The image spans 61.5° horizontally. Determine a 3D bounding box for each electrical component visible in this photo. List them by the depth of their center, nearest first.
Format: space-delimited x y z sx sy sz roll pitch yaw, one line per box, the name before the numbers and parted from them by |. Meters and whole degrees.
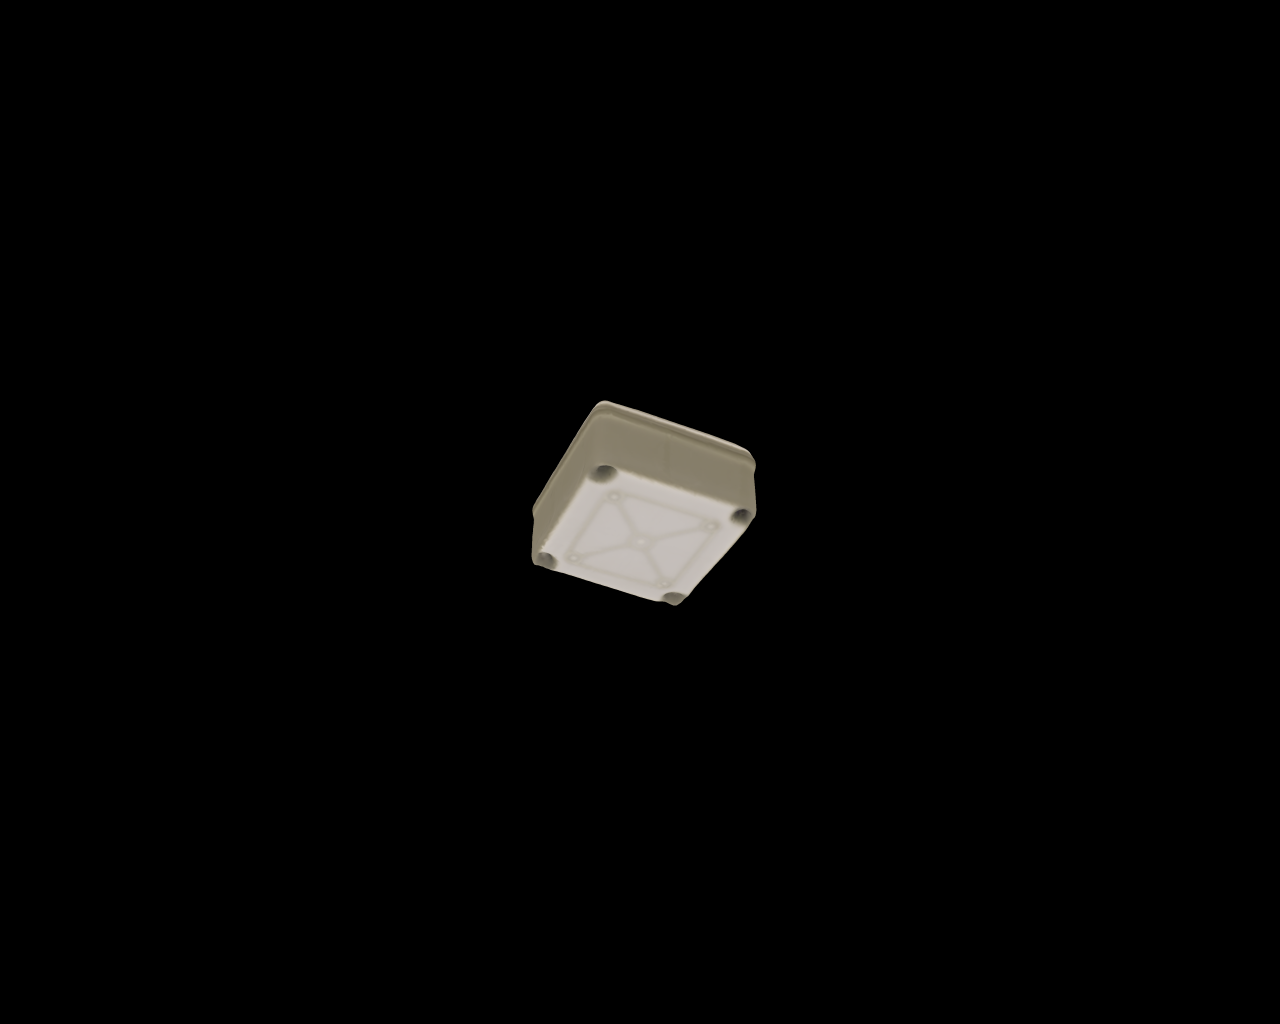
electrical component | 0.001 -0.003 0.650 0.109 0.056 0.108 18 -44 -19
